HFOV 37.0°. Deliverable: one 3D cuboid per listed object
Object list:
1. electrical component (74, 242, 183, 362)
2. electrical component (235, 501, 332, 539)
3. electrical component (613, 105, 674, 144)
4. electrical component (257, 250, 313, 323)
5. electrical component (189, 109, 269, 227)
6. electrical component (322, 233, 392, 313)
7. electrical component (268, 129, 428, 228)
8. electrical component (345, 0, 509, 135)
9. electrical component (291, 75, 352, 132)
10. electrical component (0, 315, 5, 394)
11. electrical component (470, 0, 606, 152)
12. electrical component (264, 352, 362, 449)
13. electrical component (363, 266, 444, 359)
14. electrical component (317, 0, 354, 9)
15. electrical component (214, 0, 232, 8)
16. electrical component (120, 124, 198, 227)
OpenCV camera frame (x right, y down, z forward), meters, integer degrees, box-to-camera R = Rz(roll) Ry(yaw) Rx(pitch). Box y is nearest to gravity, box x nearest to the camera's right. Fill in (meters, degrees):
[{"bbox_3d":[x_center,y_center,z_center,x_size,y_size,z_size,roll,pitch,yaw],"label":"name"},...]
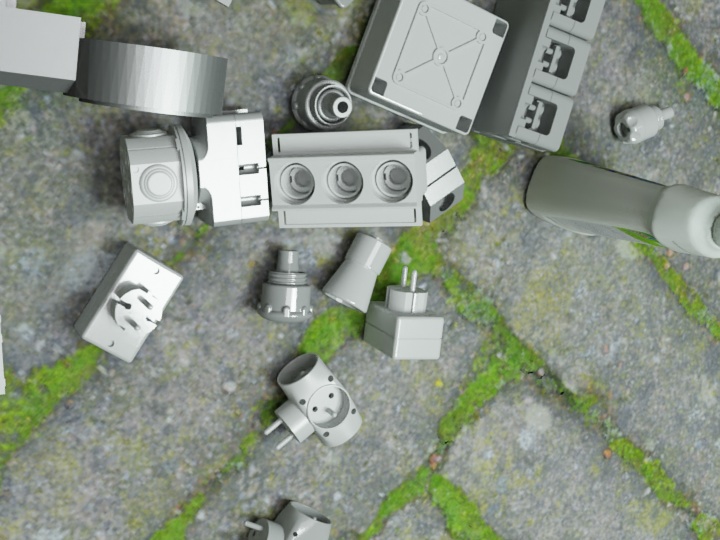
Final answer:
[{"bbox_3d":[-0.181,0.030,0.861,0.047,0.076,0.083,33,87,-27],"label":"electrical component"},{"bbox_3d":[-0.076,0.249,0.975,0.079,0.043,0.077,27,89,-28],"label":"electrical component"},{"bbox_3d":[0.282,-0.147,1.059,0.061,0.035,0.035,-22,109,-22],"label":"electrical component"},{"bbox_3d":[-0.064,0.014,0.931,0.048,0.048,0.062,2,94,-25],"label":"electrical component"},{"bbox_3d":[-0.112,-0.084,0.883,0.056,0.050,0.089,-8,105,-23],"label":"electrical component"},{"bbox_3d":[0.000,0.000,0.958,0.044,0.044,0.065,30,83,-27],"label":"electrical component"},{"bbox_3d":[-0.008,-0.077,0.895,0.121,0.063,0.078,0,104,14],"label":"electrical component"},{"bbox_3d":[0.058,-0.186,0.935,0.109,0.056,0.108,19,93,-27],"label":"electrical component"},{"bbox_3d":[-0.027,-0.139,0.903,0.048,0.062,0.048,-6,104,-24],"label":"electrical component"},{"bbox_3d":[-0.319,0.018,0.804,0.089,0.062,0.150,-5,103,-24],"label":"electrical component"},{"bbox_3d":[0.157,-0.187,0.961,0.062,0.089,0.150,15,95,-26],"label":"electrical component"},{"bbox_3d":[-0.049,0.128,0.961,0.079,0.044,0.077,-39,114,-12],"label":"electrical component"},{"bbox_3d":[0.041,0.036,0.970,0.047,0.066,0.076,2,100,-25],"label":"electrical component"},{"bbox_3d":[-0.019,-0.276,0.884,0.099,0.048,0.099,-45,115,-9],"label":"electrical component"},{"bbox_3d":[-0.114,-0.277,0.833,0.079,0.063,0.121,26,90,-27],"label":"electrical component"},{"bbox_3d":[-0.159,-0.073,0.848,0.051,0.080,0.080,-7,104,-18],"label":"electrical component"}]
